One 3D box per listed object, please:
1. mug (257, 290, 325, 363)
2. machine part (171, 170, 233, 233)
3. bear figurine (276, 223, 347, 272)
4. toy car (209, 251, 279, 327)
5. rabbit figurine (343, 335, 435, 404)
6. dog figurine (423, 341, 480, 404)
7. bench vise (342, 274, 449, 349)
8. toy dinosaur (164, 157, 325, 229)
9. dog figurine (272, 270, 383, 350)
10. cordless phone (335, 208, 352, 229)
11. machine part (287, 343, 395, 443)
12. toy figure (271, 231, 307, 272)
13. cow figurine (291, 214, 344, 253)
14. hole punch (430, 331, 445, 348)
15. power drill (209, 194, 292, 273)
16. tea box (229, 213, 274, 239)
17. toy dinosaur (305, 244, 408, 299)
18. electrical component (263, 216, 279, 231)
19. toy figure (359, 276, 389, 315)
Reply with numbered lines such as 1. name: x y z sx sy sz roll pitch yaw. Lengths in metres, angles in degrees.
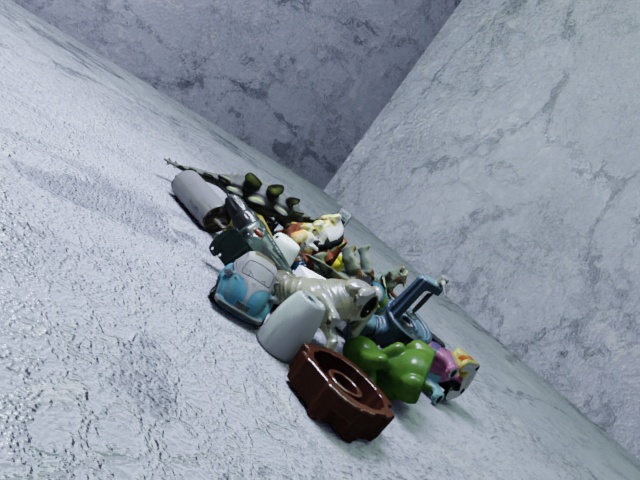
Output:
1. mug: -0.035 0.140 0.894 0.081 0.107 0.109 45 14 35
2. machine part: -0.279 -0.092 1.258 0.243 0.079 0.079 45 12 36
3. bear figurine: -0.035 -0.001 1.555 0.120 0.131 0.196 -15 52 -42
4. toy car: -0.120 0.073 0.939 0.109 0.103 0.162 36 11 -12
5. rabbit figurine: 0.114 0.244 1.018 0.170 0.121 0.159 20 11 17
6. dog figurine: 0.239 0.266 1.260 0.191 0.108 0.219 3 28 -46
7. bench vise: 0.161 0.149 1.107 0.223 0.240 0.129 32 24 -17
8. toy dinosaur: -0.184 -0.123 1.441 0.471 0.105 0.198 16 -10 -12
9. dog figurine: 0.002 0.098 1.034 0.172 0.121 0.191 -21 46 -39
10. cordless phone: 0.067 0.000 1.747 0.146 0.184 0.089 36 4 0
11. machine part: 0.030 0.234 0.831 0.179 0.056 0.179 36 8 -6
12. toy figure: -0.083 0.038 1.406 0.064 0.057 0.155 -26 56 -35
13. cow figurine: -0.005 -0.004 1.409 0.167 0.098 0.068 -26 15 -40
14. hole punch: 0.242 0.276 1.366 0.142 0.092 0.115 37 -21 15
15. power drill: -0.156 0.005 1.118 0.232 0.086 0.207 55 7 -1
16. tea box: -0.182 -0.028 1.318 0.098 0.068 0.170 31 11 -22
17. toy dinosaur: 0.086 0.115 1.429 0.404 0.131 0.192 -4 74 -54
18. electrical component: -0.169 -0.066 1.627 0.075 0.047 0.119 33 9 -20
19. toy figure: 0.145 0.169 1.354 0.089 0.082 0.179 -1 -50 33
